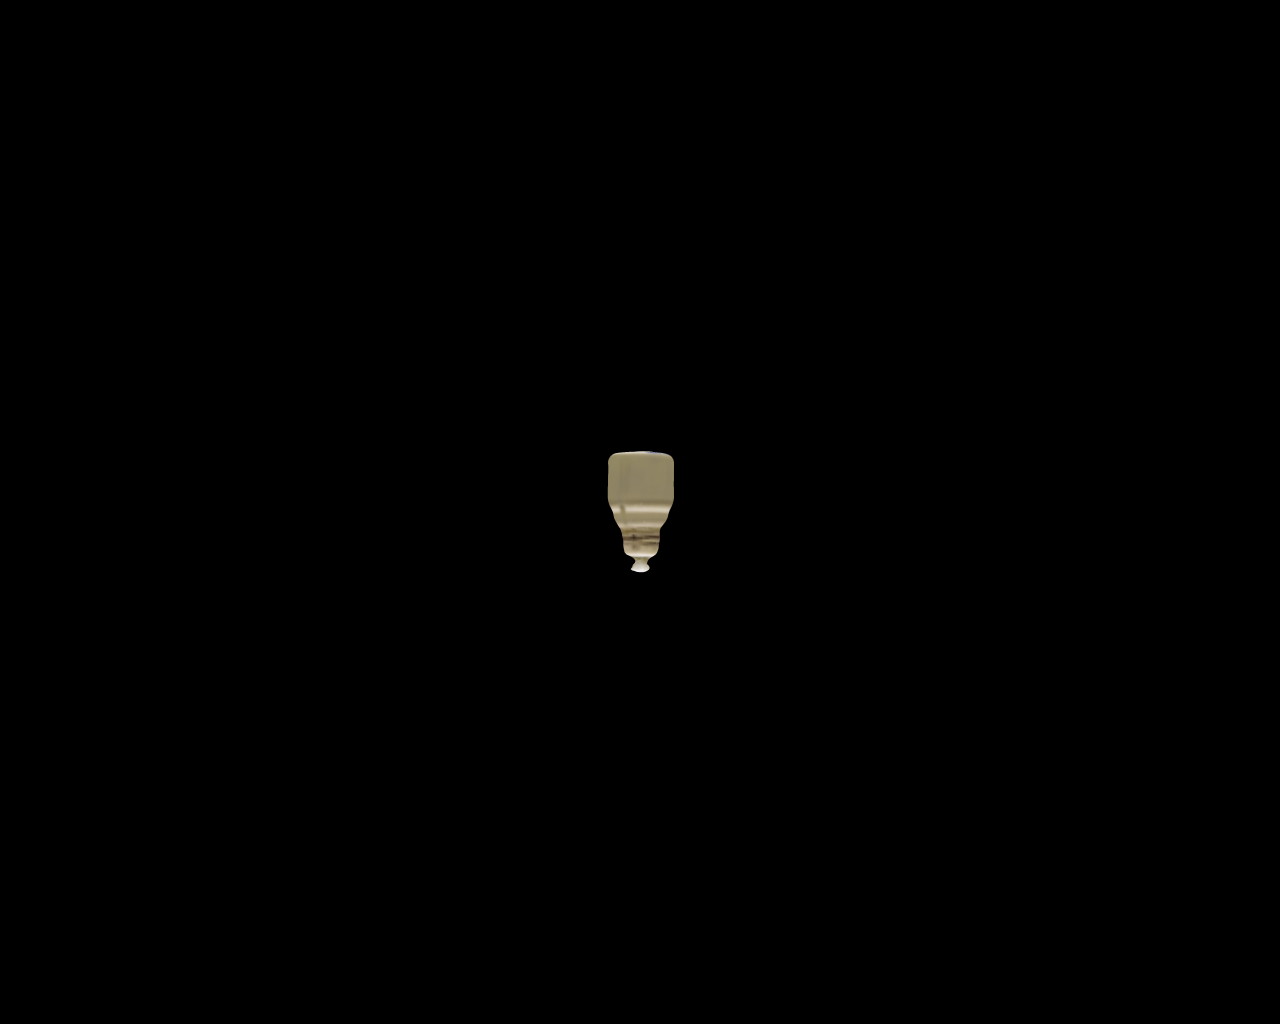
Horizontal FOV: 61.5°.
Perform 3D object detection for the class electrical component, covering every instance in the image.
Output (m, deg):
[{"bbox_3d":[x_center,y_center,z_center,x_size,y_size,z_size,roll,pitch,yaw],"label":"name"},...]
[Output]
[{"bbox_3d":[0.001,-0.003,0.650,0.040,0.078,0.040,0,-2,0],"label":"electrical component"}]
